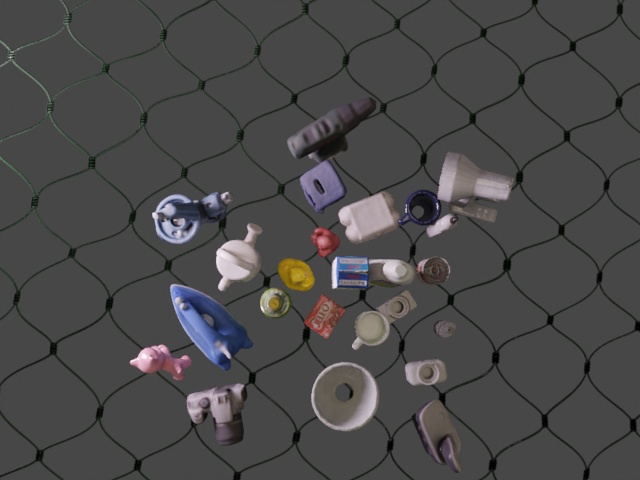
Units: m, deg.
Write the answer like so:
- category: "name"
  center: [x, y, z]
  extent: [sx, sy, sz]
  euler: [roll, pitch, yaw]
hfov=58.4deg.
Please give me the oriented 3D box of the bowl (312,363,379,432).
- category: "bowl"
  center: [0.062, 0.387, 1.431]
  extent: [0.167, 0.074, 0.167]
  euler: [0, 84, -2]

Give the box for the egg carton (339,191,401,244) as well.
- category: "egg carton"
  center: [0.130, -0.057, 1.480]
  extent: [0.150, 0.069, 0.107]
  euler: [-23, 85, -4]

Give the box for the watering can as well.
- category: "watering can"
  center: [-0.199, 0.042, 1.395]
  extent: [0.101, 0.194, 0.173]
  euler: [7, 84, -1]

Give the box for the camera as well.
- category: "camera"
  center: [-0.245, 0.433, 1.402]
  extent: [0.143, 0.101, 0.137]
  euler: [-10, 85, -3]

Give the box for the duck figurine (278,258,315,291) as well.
- category: "duck figurine"
  center: [-0.061, 0.087, 1.450]
  extent: [0.104, 0.086, 0.077]
  euler: [38, 84, 2]

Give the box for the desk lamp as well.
- category: "desk lamp"
  center: [0.379, -0.130, 1.424]
  extent: [0.203, 0.213, 0.118]
  euler: [15, 84, 0]

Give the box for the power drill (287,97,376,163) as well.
- category: "power drill"
  center: [0.028, -0.266, 1.427]
  extent: [0.229, 0.208, 0.075]
  euler: [-29, 86, -4]

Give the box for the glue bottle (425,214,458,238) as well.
- category: "glue bottle"
  center: [0.316, -0.041, 1.433]
  extent: [0.078, 0.173, 0.037]
  euler: [-28, 86, -4]

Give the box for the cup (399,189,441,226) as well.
- category: "cup"
  center: [0.247, -0.070, 1.473]
  extent: [0.118, 0.095, 0.091]
  euler: [-35, 86, -5]

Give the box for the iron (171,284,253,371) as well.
- category: "iron"
  center: [-0.289, 0.202, 1.403]
  extent: [0.258, 0.141, 0.119]
  euler: [44, 85, 3]

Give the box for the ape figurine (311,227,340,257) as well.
- category: "ape figurine"
  center: [0.013, 0.005, 1.458]
  extent: [0.076, 0.092, 0.078]
  euler: [8, 84, -1]

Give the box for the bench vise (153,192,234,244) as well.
- category: "bench vise"
  center: [-0.321, -0.077, 1.390]
  extent: [0.207, 0.219, 0.121]
  euler: [-43, 87, -5]

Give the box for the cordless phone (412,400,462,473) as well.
- category: "cordless phone"
  center: [0.295, 0.473, 1.375]
  extent: [0.094, 0.185, 0.147]
  euler: [-27, 86, -4]

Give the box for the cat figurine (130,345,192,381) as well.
- category: "cat figurine"
  center: [-0.389, 0.301, 1.401]
  extent: [0.128, 0.117, 0.067]
  euler: [23, 84, 1]

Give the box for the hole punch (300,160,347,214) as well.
- category: "hole punch"
  center: [0.008, -0.135, 1.473]
  extent: [0.101, 0.091, 0.108]
  euler: [-30, 86, -5]
